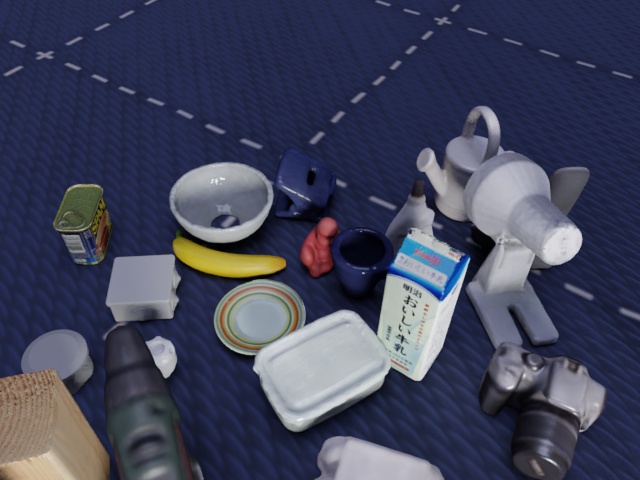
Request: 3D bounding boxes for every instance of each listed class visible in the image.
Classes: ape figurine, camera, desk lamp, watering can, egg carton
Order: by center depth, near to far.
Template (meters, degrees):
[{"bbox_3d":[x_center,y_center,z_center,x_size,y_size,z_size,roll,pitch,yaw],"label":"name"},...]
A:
[{"bbox_3d":[0.062,0.288,0.643,0.150,0.069,0.107,13,48,10],"label":"egg carton"},{"bbox_3d":[0.268,0.209,0.704,0.143,0.101,0.137,21,50,17],"label":"camera"},{"bbox_3d":[0.282,0.013,0.809,0.118,0.214,0.203,-9,48,-10],"label":"desk lamp"},{"bbox_3d":[0.008,0.003,0.888,0.078,0.092,0.076,3,47,1],"label":"ape figurine"},{"bbox_3d":[0.249,-0.129,0.951,0.173,0.194,0.100,-25,53,-23],"label":"watering can"}]

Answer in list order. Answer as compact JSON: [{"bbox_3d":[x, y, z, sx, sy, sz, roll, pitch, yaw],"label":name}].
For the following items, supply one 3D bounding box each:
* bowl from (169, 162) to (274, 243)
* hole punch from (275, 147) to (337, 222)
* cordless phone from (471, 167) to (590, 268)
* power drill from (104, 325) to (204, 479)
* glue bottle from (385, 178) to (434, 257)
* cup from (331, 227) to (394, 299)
[{"bbox_3d":[-0.158,-0.050,0.942,0.167,0.075,0.167,1,47,-1],"label":"bowl"},{"bbox_3d":[-0.023,-0.097,0.980,0.101,0.091,0.108,7,47,5],"label":"hole punch"},{"bbox_3d":[0.323,-0.045,0.884,0.147,0.185,0.094,-4,47,-6],"label":"cordless phone"},{"bbox_3d":[-0.168,0.229,0.593,0.076,0.208,0.229,-17,50,-17],"label":"power drill"},{"bbox_3d":[0.140,-0.025,0.865,0.078,0.173,0.037,12,48,9],"label":"glue bottle"},{"bbox_3d":[0.071,0.048,0.848,0.117,0.095,0.092,29,53,22],"label":"cup"}]
